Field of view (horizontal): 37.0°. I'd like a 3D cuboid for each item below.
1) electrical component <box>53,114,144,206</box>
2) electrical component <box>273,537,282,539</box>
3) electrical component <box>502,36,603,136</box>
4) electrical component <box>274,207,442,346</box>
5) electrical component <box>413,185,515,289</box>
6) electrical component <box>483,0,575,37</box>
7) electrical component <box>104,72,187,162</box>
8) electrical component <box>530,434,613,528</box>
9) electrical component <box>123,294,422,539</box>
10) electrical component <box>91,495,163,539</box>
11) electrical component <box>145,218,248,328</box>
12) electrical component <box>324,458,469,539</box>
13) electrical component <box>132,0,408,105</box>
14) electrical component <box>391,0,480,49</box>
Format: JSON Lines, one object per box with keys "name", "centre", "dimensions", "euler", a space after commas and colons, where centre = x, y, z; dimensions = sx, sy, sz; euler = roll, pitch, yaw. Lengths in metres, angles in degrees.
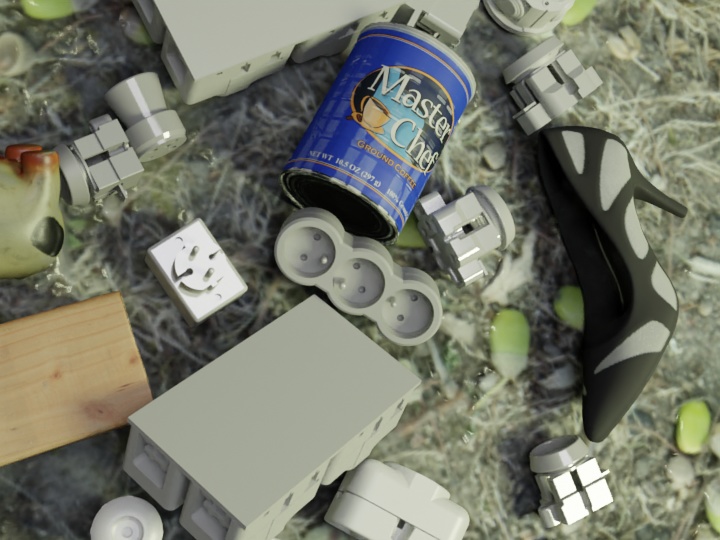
{"name": "electrical component", "centre": [-0.199, -0.077, 0.802], "dimensions": [0.055, 0.048, 0.066], "euler": [-27, 87, -25]}
{"name": "electrical component", "centre": [-0.067, 0.248, 0.768], "dimensions": [0.109, 0.056, 0.108], "euler": [21, 75, -10]}
{"name": "electrical component", "centre": [0.157, -0.158, 0.904], "dimensions": [0.078, 0.058, 0.057], "euler": [-36, 93, -18]}
{"name": "electrical component", "centre": [0.000, 0.000, 0.828], "dimensions": [0.138, 0.073, 0.052], "euler": [32, 104, -7]}
{"name": "electrical component", "centre": [0.086, -0.033, 0.862], "dimensions": [0.057, 0.058, 0.078], "euler": [-29, 88, -15]}
{"name": "electrical component", "centre": [0.148, -0.246, 0.921], "dimensions": [0.080, 0.051, 0.080], "euler": [3, 79, -14]}
{"name": "electrical component", "centre": [-0.163, -0.116, 0.818], "dimensions": [0.045, 0.045, 0.055], "euler": [-27, 88, -18]}
{"name": "electrical component", "centre": [0.164, 0.164, 0.851], "dimensions": [0.066, 0.048, 0.055], "euler": [-23, 93, -18]}
{"name": "electrical component", "centre": [-0.059, 0.107, 0.747], "dimensions": [0.105, 0.060, 0.186], "euler": [38, 44, 19]}
{"name": "electrical component", "centre": [-0.164, 0.182, 0.752], "dimensions": [0.048, 0.062, 0.048], "euler": [3, 79, -14]}
{"name": "electrical component", "centre": [-0.119, -0.001, 0.791], "dimensions": [0.047, 0.077, 0.065], "euler": [-34, 89, -18]}
{"name": "electrical component", "centre": [0.030, 0.183, 0.807], "dimensions": [0.095, 0.054, 0.059], "euler": [30, 74, -8]}
{"name": "electrical component", "centre": [-0.073, -0.214, 0.846], "dimensions": [0.186, 0.060, 0.105], "euler": [-25, 83, -21]}
{"name": "electrical component", "centre": [0.062, -0.219, 0.899], "dimensions": [0.064, 0.042, 0.081], "euler": [30, 74, -11]}
